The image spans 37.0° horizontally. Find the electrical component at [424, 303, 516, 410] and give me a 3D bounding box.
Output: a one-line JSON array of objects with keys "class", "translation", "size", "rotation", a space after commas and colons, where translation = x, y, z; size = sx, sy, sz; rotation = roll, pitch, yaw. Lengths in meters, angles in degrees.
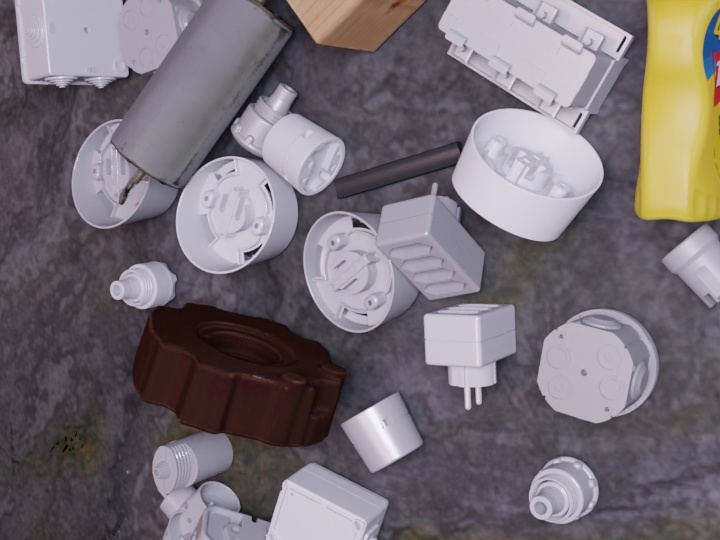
[{"class": "electrical component", "translation": [0.086, 0.068, 0.825], "size": [0.047, 0.066, 0.076], "rotation": [1, 96, 32]}]

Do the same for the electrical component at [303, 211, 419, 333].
[{"class": "electrical component", "translation": [0.000, 0.000, 0.871], "size": [0.099, 0.064, 0.099], "rotation": [5, 99, 32]}]

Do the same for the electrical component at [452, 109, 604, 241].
[{"class": "electrical component", "translation": [0.118, -0.068, 0.772], "size": [0.099, 0.099, 0.064], "rotation": [41, 121, 22]}]

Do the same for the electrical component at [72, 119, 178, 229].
[{"class": "electrical component", "translation": [-0.217, -0.090, 0.997], "size": [0.099, 0.064, 0.099], "rotation": [4, 98, 32]}]

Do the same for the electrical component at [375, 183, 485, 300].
[{"class": "electrical component", "translation": [0.058, -0.032, 0.831], "size": [0.047, 0.083, 0.075], "rotation": [-11, 52, 33]}]

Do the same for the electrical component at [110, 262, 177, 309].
[{"class": "electrical component", "translation": [-0.205, 0.015, 1.004], "size": [0.043, 0.062, 0.043], "rotation": [4, 98, 32]}]

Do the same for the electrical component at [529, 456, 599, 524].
[{"class": "electrical component", "translation": [0.147, 0.168, 0.801], "size": [0.048, 0.062, 0.048], "rotation": [4, 98, 32]}]

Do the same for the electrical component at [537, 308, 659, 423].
[{"class": "electrical component", "translation": [0.171, 0.070, 0.780], "size": [0.080, 0.051, 0.080], "rotation": [4, 98, 32]}]

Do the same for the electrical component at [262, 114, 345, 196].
[{"class": "electrical component", "translation": [-0.048, -0.098, 0.896], "size": [0.047, 0.055, 0.055], "rotation": [38, 114, 27]}]

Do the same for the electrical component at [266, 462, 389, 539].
[{"class": "electrical component", "translation": [-0.020, 0.215, 0.917], "size": [0.096, 0.061, 0.061], "rotation": [23, 108, 19]}]

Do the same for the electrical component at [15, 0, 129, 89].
[{"class": "electrical component", "translation": [-0.264, -0.217, 0.991], "size": [0.048, 0.100, 0.099], "rotation": [1, 97, 45]}]

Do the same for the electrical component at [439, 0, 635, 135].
[{"class": "electrical component", "translation": [0.122, -0.162, 0.774], "size": [0.121, 0.063, 0.078], "rotation": [38, 114, 23]}]

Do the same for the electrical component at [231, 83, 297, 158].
[{"class": "electrical component", "translation": [-0.077, -0.129, 0.916], "size": [0.048, 0.048, 0.062], "rotation": [43, 110, 21]}]

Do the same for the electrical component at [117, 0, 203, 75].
[{"class": "electrical component", "translation": [-0.173, -0.210, 0.962], "size": [0.080, 0.051, 0.080], "rotation": [4, 98, 32]}]

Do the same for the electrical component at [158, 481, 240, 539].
[{"class": "electrical component", "translation": [-0.162, 0.227, 1.013], "size": [0.079, 0.044, 0.077], "rotation": [45, 117, 19]}]

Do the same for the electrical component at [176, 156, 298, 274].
[{"class": "electrical component", "translation": [-0.105, -0.049, 0.932], "size": [0.099, 0.064, 0.099], "rotation": [4, 98, 31]}]

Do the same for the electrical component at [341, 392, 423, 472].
[{"class": "electrical component", "translation": [0.019, 0.134, 0.883], "size": [0.055, 0.055, 0.047], "rotation": [-34, 81, 31]}]

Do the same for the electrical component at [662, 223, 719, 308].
[{"class": "electrical component", "translation": [0.237, -0.002, 0.737], "size": [0.046, 0.040, 0.040], "rotation": [50, 119, 10]}]

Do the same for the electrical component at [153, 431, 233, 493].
[{"class": "electrical component", "translation": [-0.158, 0.175, 0.983], "size": [0.043, 0.081, 0.043], "rotation": [4, 98, 32]}]

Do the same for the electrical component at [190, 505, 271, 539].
[{"class": "electrical component", "translation": [-0.105, 0.258, 0.955], "size": [0.095, 0.053, 0.059], "rotation": [21, 112, -13]}]
